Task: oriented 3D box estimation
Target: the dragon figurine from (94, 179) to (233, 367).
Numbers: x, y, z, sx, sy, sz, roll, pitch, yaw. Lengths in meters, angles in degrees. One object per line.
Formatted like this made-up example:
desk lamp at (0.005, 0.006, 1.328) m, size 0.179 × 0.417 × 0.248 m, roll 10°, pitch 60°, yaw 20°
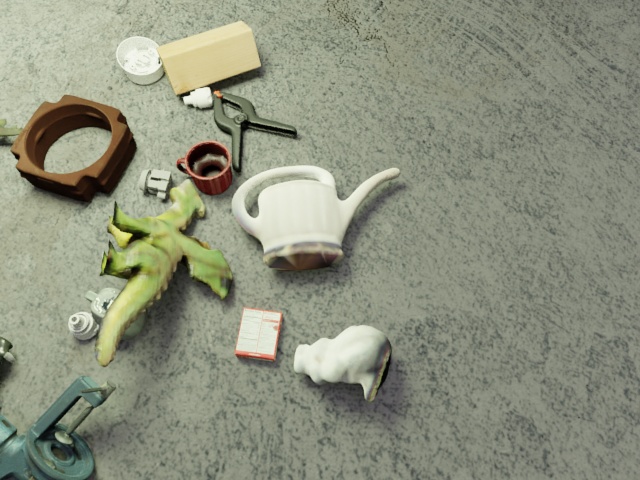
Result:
dragon figurine at (-0.264, 0.044, 0.919) m, size 0.242 × 0.120 × 0.420 m, roll 13°, pitch 47°, yaw -29°

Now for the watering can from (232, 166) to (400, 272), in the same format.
watering can at (0.003, -0.051, 1.014) m, size 0.348 × 0.102 × 0.228 m, roll -5°, pitch 66°, yaw -5°

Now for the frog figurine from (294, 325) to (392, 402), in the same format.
frog figurine at (0.040, 0.198, 0.895) m, size 0.160 × 0.120 × 0.140 m, roll 19°, pitch 33°, yaw 16°
